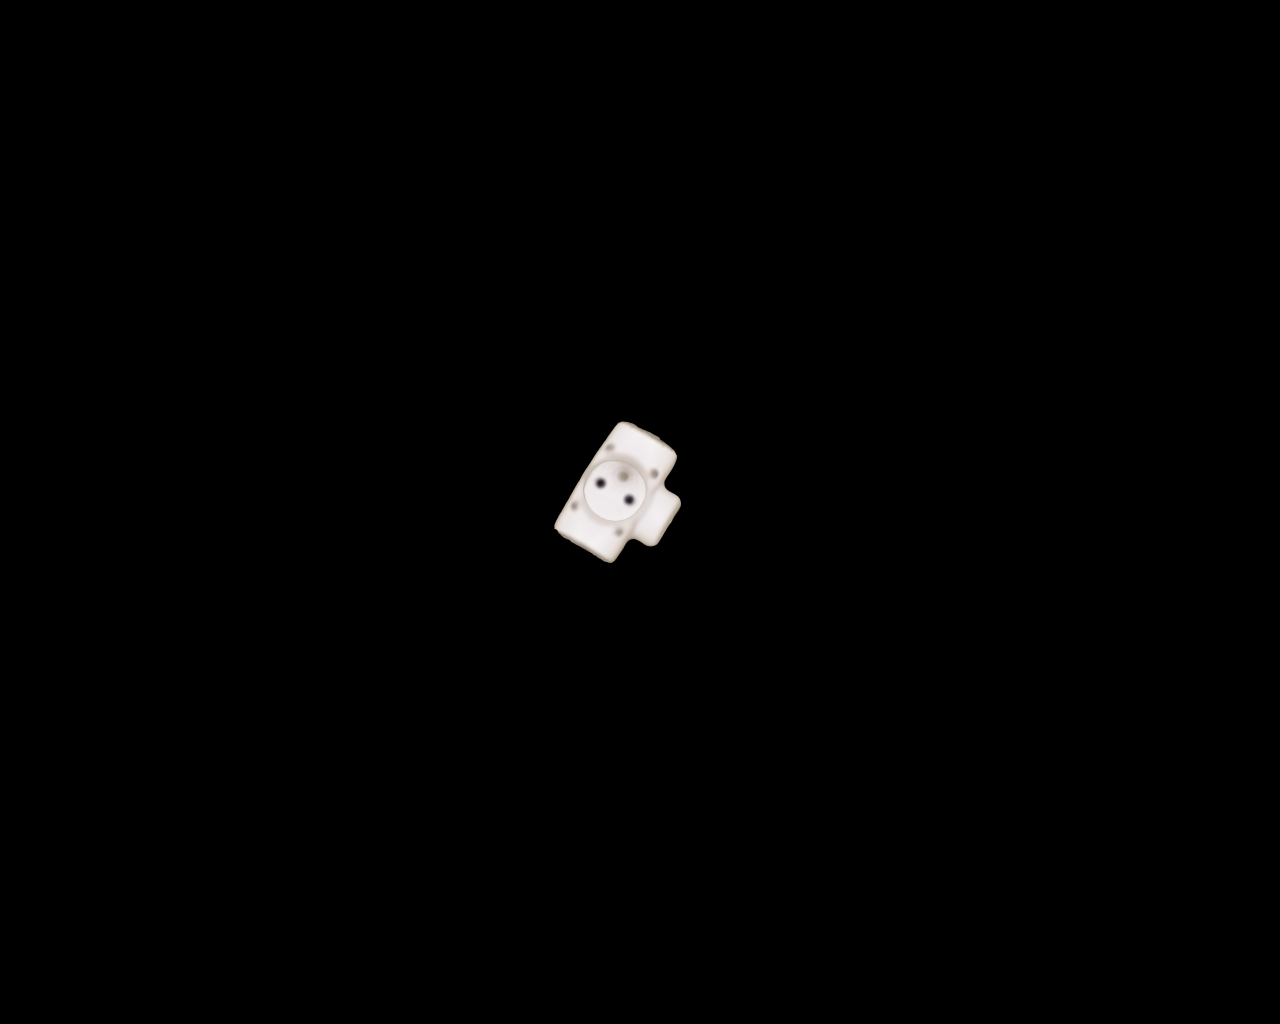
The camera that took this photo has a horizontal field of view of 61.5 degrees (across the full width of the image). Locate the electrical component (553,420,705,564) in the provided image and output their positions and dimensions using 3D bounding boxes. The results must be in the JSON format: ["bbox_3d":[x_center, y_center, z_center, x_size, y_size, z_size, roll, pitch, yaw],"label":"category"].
[{"bbox_3d":[0.001,-0.003,0.650,0.079,0.077,0.044,32,-4,2],"label":"electrical component"}]
